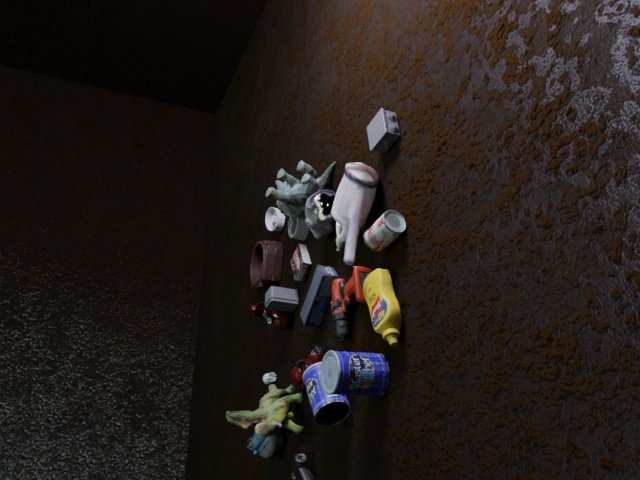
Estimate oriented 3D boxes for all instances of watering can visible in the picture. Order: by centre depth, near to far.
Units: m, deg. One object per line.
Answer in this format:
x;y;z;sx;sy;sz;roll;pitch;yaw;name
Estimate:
0.096;-0.088;1.421;0.354;0.104;0.221;-98;24;-65;watering can

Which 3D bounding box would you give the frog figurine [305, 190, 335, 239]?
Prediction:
0.005;-0.084;1.659;0.140;0.123;0.156;-56;-1;-30;frog figurine

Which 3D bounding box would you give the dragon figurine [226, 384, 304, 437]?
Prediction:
-0.195;0.561;1.718;0.410;0.243;0.122;-179;92;-65;dragon figurine
